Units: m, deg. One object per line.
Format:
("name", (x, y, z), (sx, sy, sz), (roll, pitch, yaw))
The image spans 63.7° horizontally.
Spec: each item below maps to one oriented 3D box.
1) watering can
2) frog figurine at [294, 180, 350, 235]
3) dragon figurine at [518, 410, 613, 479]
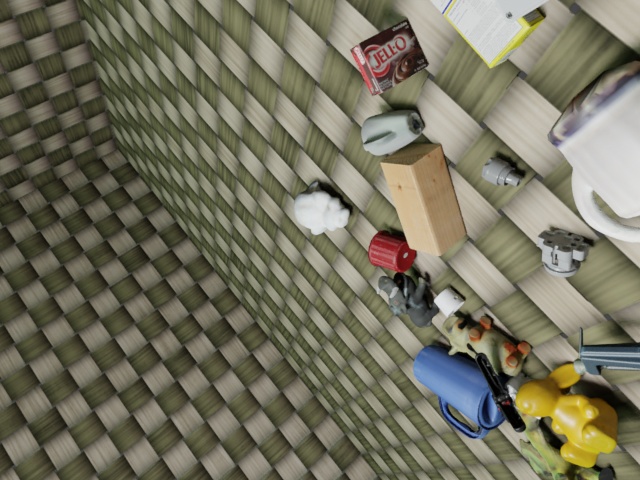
("watering can", (0.413, -0.119, 0.606), (0.226, 0.105, 0.341), (52, 155, 10))
("frog figurine", (0.004, -0.070, 1.394), (0.162, 0.123, 0.134), (48, 137, 41))
("dragon figurine", (0.574, 0.561, 1.210), (0.407, 0.123, 0.243), (62, 172, -10))
